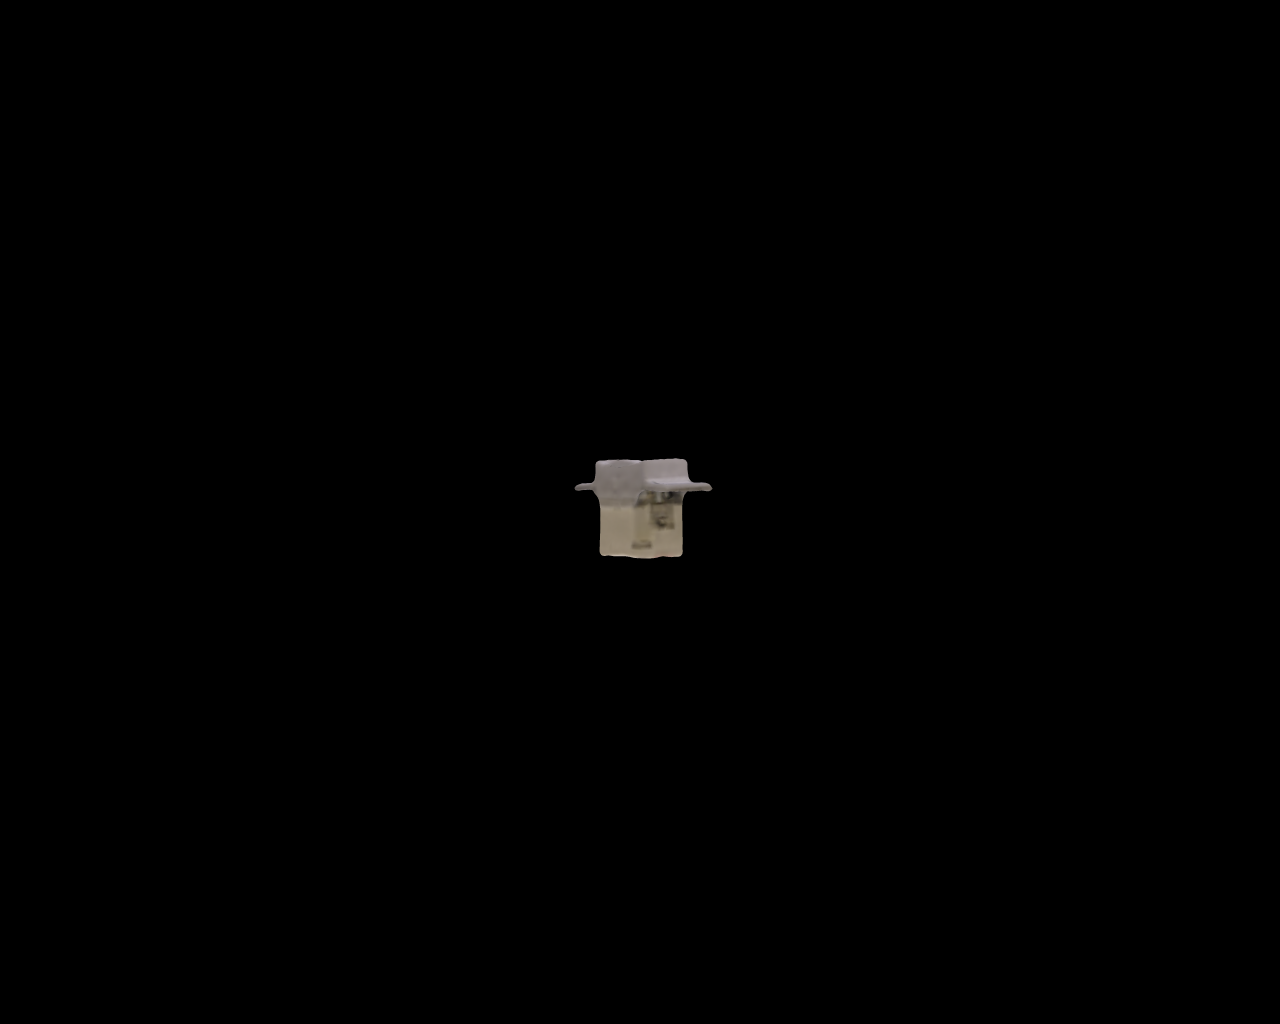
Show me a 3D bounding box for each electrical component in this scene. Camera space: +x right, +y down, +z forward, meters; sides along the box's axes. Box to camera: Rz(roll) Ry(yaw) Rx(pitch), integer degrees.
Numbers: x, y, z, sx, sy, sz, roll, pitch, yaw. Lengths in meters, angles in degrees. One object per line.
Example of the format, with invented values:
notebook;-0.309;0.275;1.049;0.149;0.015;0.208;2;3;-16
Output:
electrical component;0.001;-0.003;0.650;0.042;0.063;0.081;-2;3;-43
